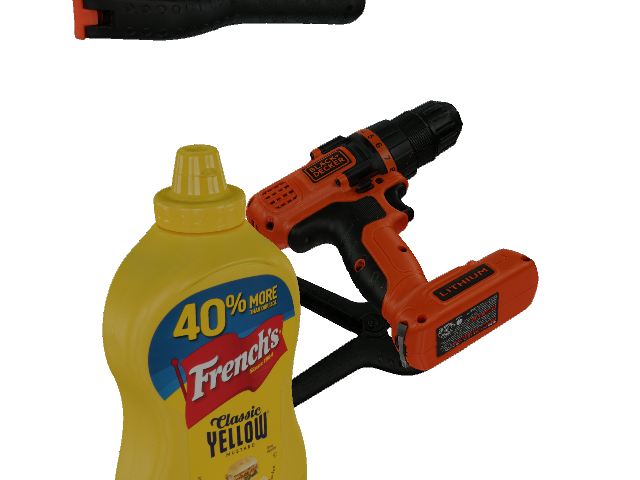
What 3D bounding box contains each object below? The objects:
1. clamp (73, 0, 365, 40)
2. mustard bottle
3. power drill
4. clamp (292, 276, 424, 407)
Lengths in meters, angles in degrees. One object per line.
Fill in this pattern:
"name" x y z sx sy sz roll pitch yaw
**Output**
"clamp" -0.072 -0.151 0.653 0.171 0.039 0.120 -8 22 -24
"mustard bottle" -0.053 0.050 0.497 0.096 0.192 0.058 -14 22 -34
"power drill" 0.065 -0.011 0.755 0.184 0.057 0.188 -31 52 -15
"clamp" 0.046 0.099 1.042 0.210 0.164 0.036 4 -43 1
